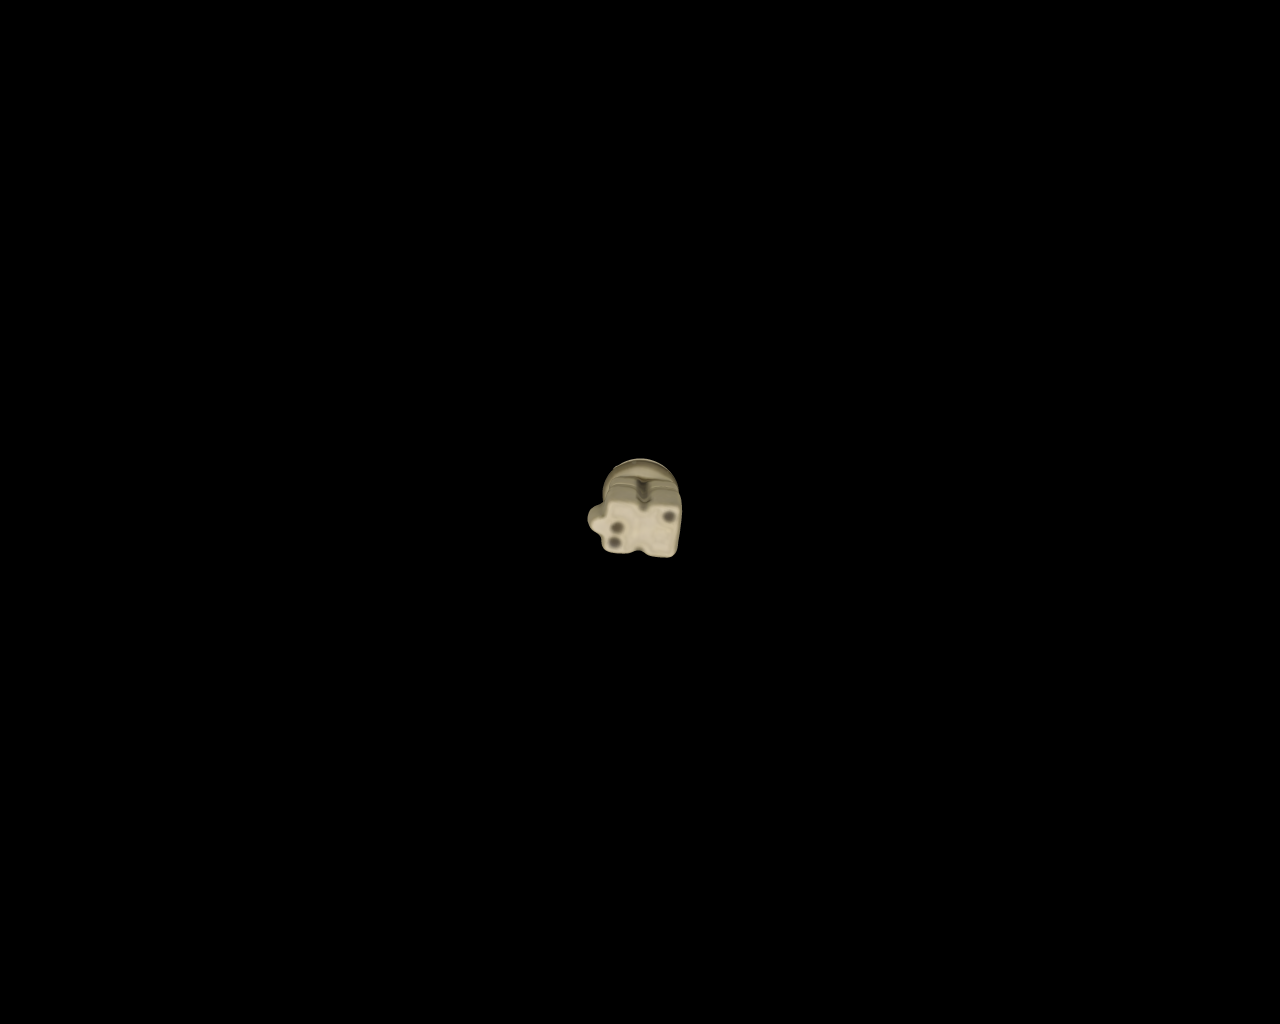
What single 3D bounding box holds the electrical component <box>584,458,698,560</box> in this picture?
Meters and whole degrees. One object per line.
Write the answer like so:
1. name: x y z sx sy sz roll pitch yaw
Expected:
1. electrical component: 0.001 -0.003 0.650 0.066 0.048 0.055 6 27 -3
